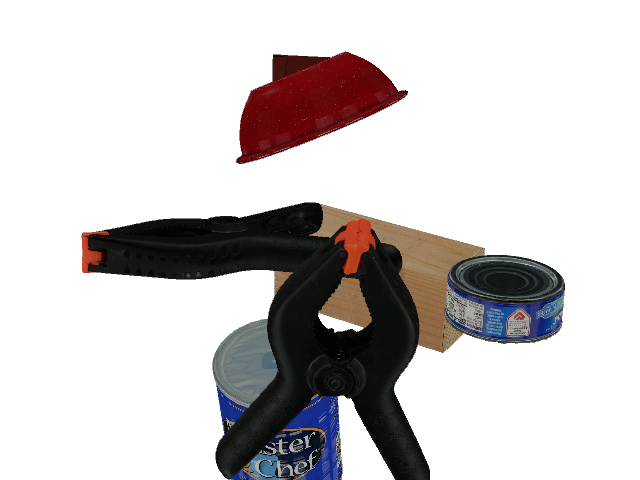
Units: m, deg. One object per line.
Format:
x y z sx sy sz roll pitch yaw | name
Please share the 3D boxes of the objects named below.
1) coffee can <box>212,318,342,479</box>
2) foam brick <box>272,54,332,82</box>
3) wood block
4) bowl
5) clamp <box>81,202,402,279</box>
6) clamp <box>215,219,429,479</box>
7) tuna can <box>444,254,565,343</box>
-0.034 0.152 0.917 0.103 0.140 0.103 -2 38 2 | coffee can
-0.009 -0.174 1.162 0.078 0.051 0.053 0 11 -17 | foam brick
0.060 0.037 1.146 0.206 0.091 0.090 16 29 27 | wood block
-0.009 -0.122 0.929 0.162 0.055 0.162 -22 9 4 | bowl
-0.057 0.005 0.744 0.209 0.036 0.165 -5 14 -27 | clamp
-0.001 0.070 0.570 0.120 0.171 0.039 -3 26 -1 | clamp
0.134 0.041 0.777 0.086 0.034 0.086 1 22 0 | tuna can
